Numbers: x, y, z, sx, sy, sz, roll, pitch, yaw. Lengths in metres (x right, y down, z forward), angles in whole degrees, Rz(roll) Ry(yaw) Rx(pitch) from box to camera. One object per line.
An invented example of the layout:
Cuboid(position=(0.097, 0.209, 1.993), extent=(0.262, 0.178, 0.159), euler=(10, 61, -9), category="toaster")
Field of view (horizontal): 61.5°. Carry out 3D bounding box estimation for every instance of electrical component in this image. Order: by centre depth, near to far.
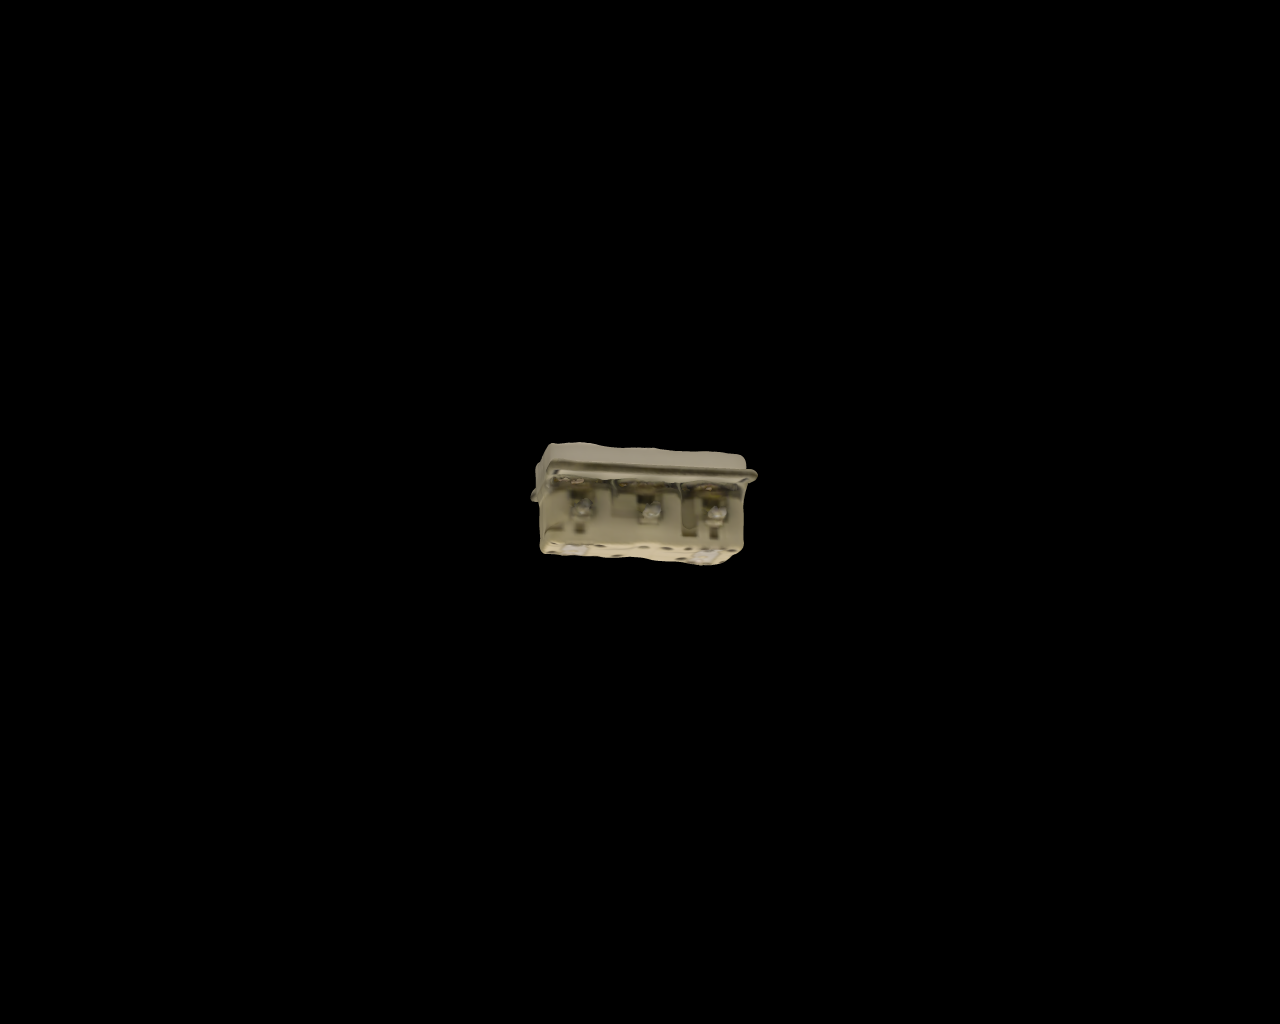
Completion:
Cuboid(position=(0.001, -0.003, 0.650), extent=(0.121, 0.063, 0.078), euler=(4, -15, -14), category="electrical component")
